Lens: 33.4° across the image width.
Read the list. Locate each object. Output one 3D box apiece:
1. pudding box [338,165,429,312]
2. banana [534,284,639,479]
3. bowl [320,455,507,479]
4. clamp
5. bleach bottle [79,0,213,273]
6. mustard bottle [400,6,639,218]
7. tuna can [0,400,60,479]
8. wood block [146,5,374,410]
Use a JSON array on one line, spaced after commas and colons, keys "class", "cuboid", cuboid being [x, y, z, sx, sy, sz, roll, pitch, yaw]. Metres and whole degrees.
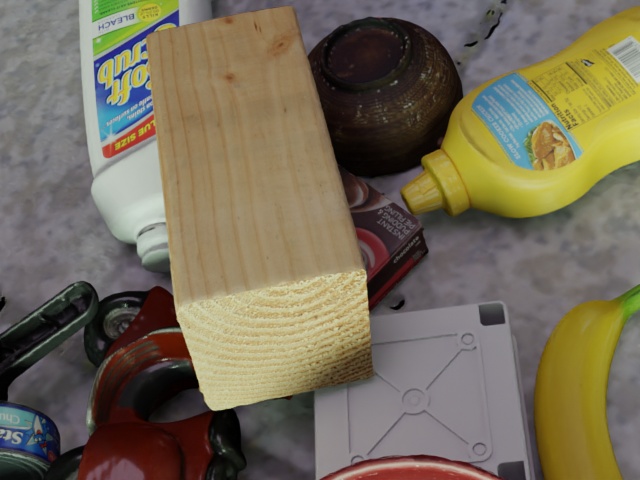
[{"class": "pudding box", "cuboid": [-0.004, 0.001, 0.652, 0.090, 0.039, 0.114, -45, 57, -14]}, {"class": "banana", "cuboid": [0.145, 0.107, 0.540, 0.070, 0.037, 0.198, -10, 57, 20]}, {"class": "bowl", "cuboid": [0.048, 0.166, 0.492, 0.162, 0.055, 0.162, 2, 101, 10]}, {"class": "clamp", "cuboid": [-0.215, 0.078, 0.602, 0.172, 0.120, 0.039, -51, 44, 18]}, {"class": "bleach bottle", "cuboid": [-0.110, -0.092, 0.730, 0.102, 0.068, 0.251, -15, 57, 5]}, {"class": "mustard bottle", "cuboid": [0.137, -0.065, 0.644, 0.191, 0.058, 0.096, -27, 55, -3]}, {"class": "tuna can", "cuboid": [-0.188, 0.124, 0.595, 0.086, 0.086, 0.034, -14, 53, 6]}, {"class": "wood block", "cuboid": [-0.036, -0.024, 0.580, 0.090, 0.091, 0.206, -11, 49, -3]}]
